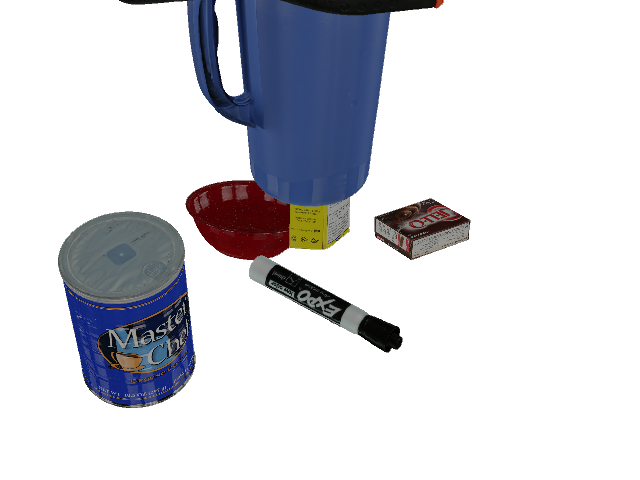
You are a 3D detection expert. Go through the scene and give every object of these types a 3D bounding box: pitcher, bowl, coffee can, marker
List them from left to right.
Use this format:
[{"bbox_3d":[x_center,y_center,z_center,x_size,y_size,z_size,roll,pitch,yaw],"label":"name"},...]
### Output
[{"bbox_3d":[-0.163,0.060,0.917,0.103,0.140,0.103,0,44,-1],"label":"coffee can"},{"bbox_3d":[-0.087,-0.020,1.321,0.162,0.055,0.162,4,25,-2],"label":"bowl"},{"bbox_3d":[-0.017,-0.148,0.890,0.149,0.243,0.145,11,41,11],"label":"pitcher"},{"bbox_3d":[0.003,0.043,0.724,0.121,0.020,0.020,27,13,26],"label":"marker"}]

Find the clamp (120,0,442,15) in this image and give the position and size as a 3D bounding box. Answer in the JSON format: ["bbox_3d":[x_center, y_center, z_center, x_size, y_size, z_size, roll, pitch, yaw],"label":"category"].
[{"bbox_3d":[-0.023,-0.142,0.552,0.171,0.039,0.120,12,42,15],"label":"clamp"}]

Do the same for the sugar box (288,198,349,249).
[{"bbox_3d":[0.001,-0.085,1.094,0.048,0.176,0.093,4,14,17],"label":"sugar box"}]

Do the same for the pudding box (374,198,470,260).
[{"bbox_3d":[0.149,-0.018,1.564,0.113,0.039,0.090,-20,33,-29],"label":"pudding box"}]
